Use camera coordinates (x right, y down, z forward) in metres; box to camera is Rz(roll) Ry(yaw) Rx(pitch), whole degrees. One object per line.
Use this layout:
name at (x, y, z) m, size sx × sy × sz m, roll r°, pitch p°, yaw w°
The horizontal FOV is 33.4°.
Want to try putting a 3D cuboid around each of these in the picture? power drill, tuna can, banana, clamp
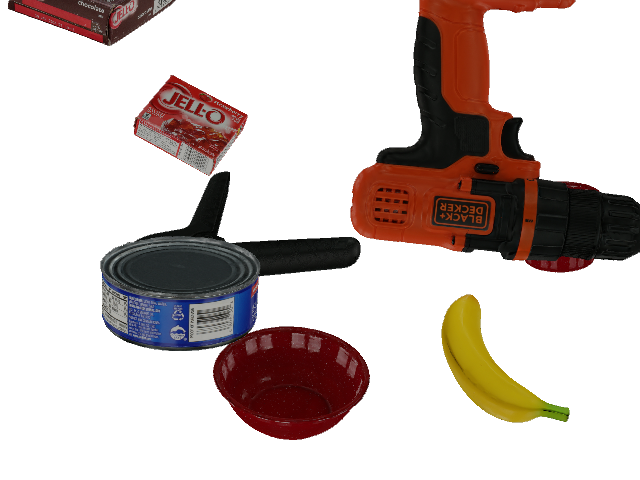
power drill at (0.117, -0.082, 0.648) m, size 0.184 × 0.188 × 0.057 m, roll 6°, pitch 4°, yaw 2°
tuna can at (-0.076, 0.028, 0.580) m, size 0.086 × 0.034 × 0.086 m, roll 3°, pitch 20°, yaw -1°
banana at (0.147, 0.108, 0.963) m, size 0.069 × 0.037 × 0.198 m, roll 6°, pitch 27°, yaw -23°
clamp at (-0.095, 0.007, 0.861) m, size 0.209 × 0.036 × 0.165 m, roll -23°, pitch 41°, yaw -36°

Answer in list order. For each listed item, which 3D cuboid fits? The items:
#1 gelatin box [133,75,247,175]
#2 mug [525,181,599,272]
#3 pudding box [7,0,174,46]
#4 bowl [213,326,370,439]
gelatin box at (-0.128, -0.115, 1.049) m, size 0.089 × 0.073 × 0.030 m, roll 29°, pitch -39°, yaw 2°
mug at (0.282, -0.018, 1.227) m, size 0.117 × 0.081 × 0.093 m, roll -21°, pitch 26°, yaw -34°
pudding box at (-0.171, -0.197, 0.820) m, size 0.090 × 0.039 × 0.113 m, roll 22°, pitch 35°, yaw 11°
bowl at (-0.031, 0.157, 1.111) m, size 0.162 × 0.055 × 0.162 m, roll 2°, pitch 30°, yaw -1°
